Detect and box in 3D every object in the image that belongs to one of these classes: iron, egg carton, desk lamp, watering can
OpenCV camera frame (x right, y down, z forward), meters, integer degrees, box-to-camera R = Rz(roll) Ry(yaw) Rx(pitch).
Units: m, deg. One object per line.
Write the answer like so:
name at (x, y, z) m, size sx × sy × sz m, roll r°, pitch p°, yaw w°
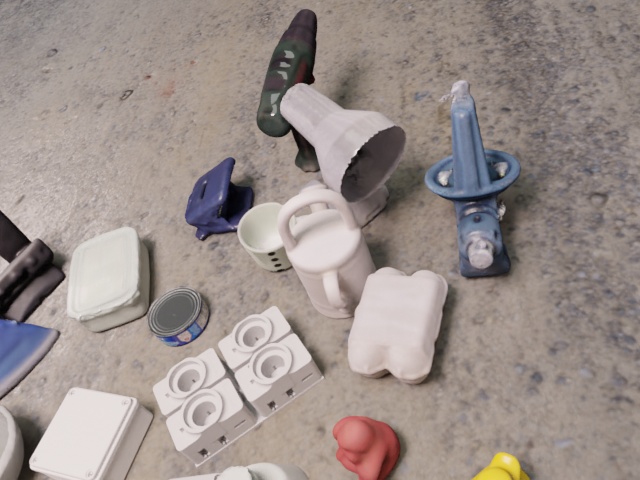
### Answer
iron at (-0.534, 0.175, 0.830) m, size 0.258 × 0.142 × 0.118 m, roll -35°, pitch 47°, yaw -10°
egg carton at (0.095, 0.101, 0.701) m, size 0.107 × 0.070 × 0.150 m, roll 3°, pitch 52°, yaw 23°
desk lamp at (0.029, -0.112, 0.811) m, size 0.118 × 0.214 × 0.202 m, roll -40°, pitch 49°, yaw -14°
watering can at (0.005, 0.003, 0.734) m, size 0.101 × 0.194 × 0.172 m, roll -32°, pitch 47°, yaw -8°

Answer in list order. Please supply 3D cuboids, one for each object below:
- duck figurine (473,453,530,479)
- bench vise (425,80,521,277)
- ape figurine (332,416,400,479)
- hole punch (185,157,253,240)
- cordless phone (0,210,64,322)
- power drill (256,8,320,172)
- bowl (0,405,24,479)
duck figurine at (0.163, 0.249, 0.535) m, size 0.077 × 0.086 × 0.105 m, roll 14°, pitch 57°, yaw 30°
bench vise at (0.200, -0.073, 0.707) m, size 0.121 × 0.220 × 0.207 m, roll -20°, pitch 47°, yaw 4°
ape figurine at (0.044, 0.216, 0.605) m, size 0.076 × 0.092 × 0.077 m, roll -17°, pitch 47°, yaw 7°
hole punch at (-0.174, -0.069, 0.937) m, size 0.101 × 0.091 × 0.108 m, roll -9°, pitch 48°, yaw 14°
cordless phone at (-0.521, 0.034, 0.917) m, size 0.093 × 0.185 × 0.148 m, roll 13°, pitch 57°, yaw 30°
power drill at (-0.028, -0.228, 0.937) m, size 0.075 × 0.209 × 0.230 m, roll 2°, pitch 52°, yaw 23°
bowl at (-0.447, 0.298, 0.735) m, size 0.167 × 0.075 × 0.167 m, roll -11°, pitch 48°, yaw 12°
